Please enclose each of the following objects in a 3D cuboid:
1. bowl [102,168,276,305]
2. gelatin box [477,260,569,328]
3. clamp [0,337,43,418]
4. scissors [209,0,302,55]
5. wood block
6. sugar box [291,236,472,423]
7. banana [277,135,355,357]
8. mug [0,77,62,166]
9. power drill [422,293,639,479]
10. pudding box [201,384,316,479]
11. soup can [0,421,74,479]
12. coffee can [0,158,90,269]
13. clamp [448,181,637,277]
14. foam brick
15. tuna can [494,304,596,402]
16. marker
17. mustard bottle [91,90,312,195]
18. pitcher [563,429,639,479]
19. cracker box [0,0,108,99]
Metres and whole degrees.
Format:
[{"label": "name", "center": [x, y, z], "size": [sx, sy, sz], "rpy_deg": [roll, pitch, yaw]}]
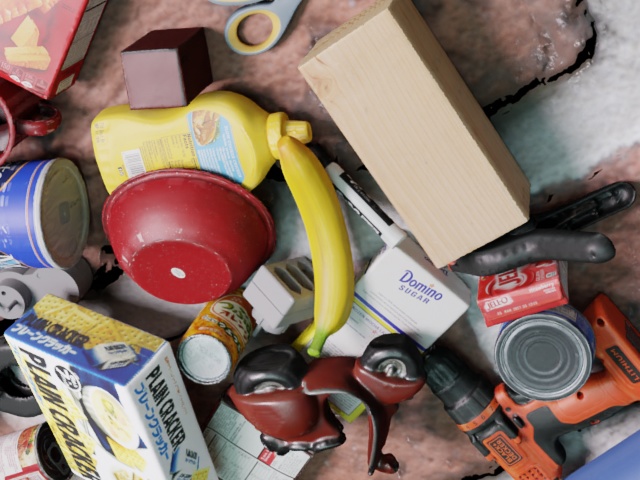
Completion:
[{"label": "bowl", "center": [-0.122, 0.010, 0.967], "size": [0.162, 0.055, 0.162], "rpy_deg": [3, 139, 3]}, {"label": "gelatin box", "center": [0.176, 0.034, 0.928], "size": [0.073, 0.089, 0.030], "rpy_deg": [-18, 109, 19]}, {"label": "clamp", "center": [-0.346, 0.156, 1.129], "size": [0.210, 0.036, 0.164], "rpy_deg": [0, 115, 11]}, {"label": "scissors", "center": [-0.004, -0.202, 0.897], "size": [0.202, 0.016, 0.096], "rpy_deg": [3, 117, 11]}, {"label": "wood block", "center": [0.083, -0.093, 0.888], "size": [0.091, 0.090, 0.206], "rpy_deg": [-30, 105, 23]}, {"label": "sugar box", "center": [0.051, 0.083, 1.004], "size": [0.093, 0.048, 0.176], "rpy_deg": [40, 113, -6]}, {"label": "banana", "center": [0.001, 0.000, 0.939], "size": [0.037, 0.069, 0.198], "rpy_deg": [-4, 104, 22]}, {"label": "mug", "center": [-0.290, -0.116, 0.962], "size": [0.117, 0.081, 0.093], "rpy_deg": [7, 116, 9]}, {"label": "power drill", "center": [0.207, 0.131, 0.989], "size": [0.188, 0.057, 0.184], "rpy_deg": [-39, 102, 27]}, {"label": "pudding box", "center": [-0.070, 0.213, 1.096], "size": [0.113, 0.039, 0.090], "rpy_deg": [32, 118, -2]}, {"label": "soup can", "center": [-0.322, 0.239, 1.146], "size": [0.102, 0.068, 0.068], "rpy_deg": [-20, 109, 20]}, {"label": "coffee can", "center": [-0.301, -0.023, 0.997], "size": [0.140, 0.102, 0.103], "rpy_deg": [-1, 115, 13]}, {"label": "clamp", "center": [0.181, 0.002, 0.900], "size": [0.172, 0.120, 0.039], "rpy_deg": [-20, 102, 24]}, {"label": "foam brick", "center": [-0.130, -0.148, 0.915], "size": [0.051, 0.078, 0.053], "rpy_deg": [-2, 113, 13]}, {"label": "tuna can", "center": [0.195, 0.096, 0.927], "size": [0.086, 0.033, 0.086], "rpy_deg": [6, 110, 16]}, {"label": "marker", "center": [0.029, -0.041, 0.946], "size": [0.121, 0.020, 0.020], "rpy_deg": [47, 117, 8]}, {"label": "mustard bottle", "center": [-0.101, -0.083, 0.950], "size": [0.192, 0.058, 0.096], "rpy_deg": [-7, 115, 15]}, {"label": "pitcher", "center": [0.334, 0.227, 0.975], "size": [0.243, 0.144, 0.149], "rpy_deg": [-39, 90, 29]}, {"label": "cracker box", "center": [-0.254, -0.249, 0.897], "size": [0.164, 0.072, 0.214], "rpy_deg": [28, 117, -2]}]
